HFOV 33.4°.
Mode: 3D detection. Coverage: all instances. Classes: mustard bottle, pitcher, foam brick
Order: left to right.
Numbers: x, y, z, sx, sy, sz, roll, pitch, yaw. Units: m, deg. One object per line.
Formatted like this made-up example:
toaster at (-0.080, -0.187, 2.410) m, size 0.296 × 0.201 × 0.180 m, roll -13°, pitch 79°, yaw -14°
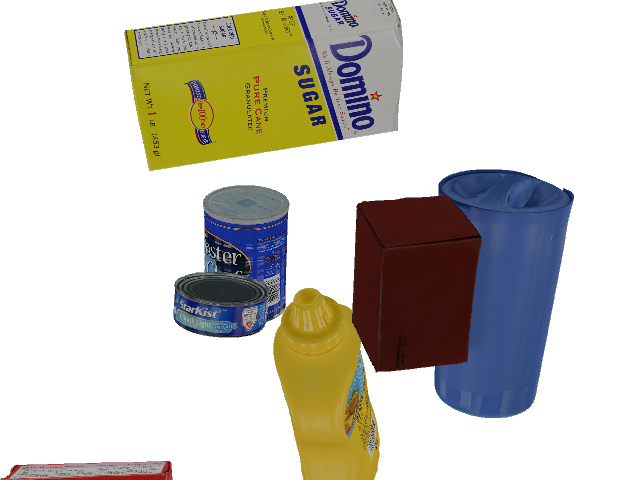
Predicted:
mustard bottle at (0.004, 0.099, 0.730) m, size 0.058 × 0.096 × 0.191 m, roll 1°, pitch -42°, yaw 10°
foam brick at (0.048, 0.022, 0.558) m, size 0.053 × 0.078 × 0.051 m, roll -5°, pitch 31°, yaw -12°
pitcher at (0.170, 0.057, 1.095) m, size 0.149 × 0.243 × 0.145 m, roll 5°, pitch 21°, yaw 8°

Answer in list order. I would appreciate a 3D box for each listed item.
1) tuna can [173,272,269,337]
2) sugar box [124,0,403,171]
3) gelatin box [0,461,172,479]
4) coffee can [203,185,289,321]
tuna can at (-0.090, 0.057, 0.962) m, size 0.086 × 0.034 × 0.086 m, roll 6°, pitch 16°, yaw -2°
sugar box at (-0.035, -0.104, 0.709) m, size 0.176 × 0.048 × 0.093 m, roll -9°, pitch -42°, yaw -6°
gelatin box at (-0.123, 0.158, 0.571) m, size 0.089 × 0.073 × 0.030 m, roll -1°, pitch 4°, yaw -1°
coffee can at (-0.091, 0.016, 1.297) m, size 0.103 × 0.140 × 0.103 m, roll 2°, pitch 26°, yaw -1°
